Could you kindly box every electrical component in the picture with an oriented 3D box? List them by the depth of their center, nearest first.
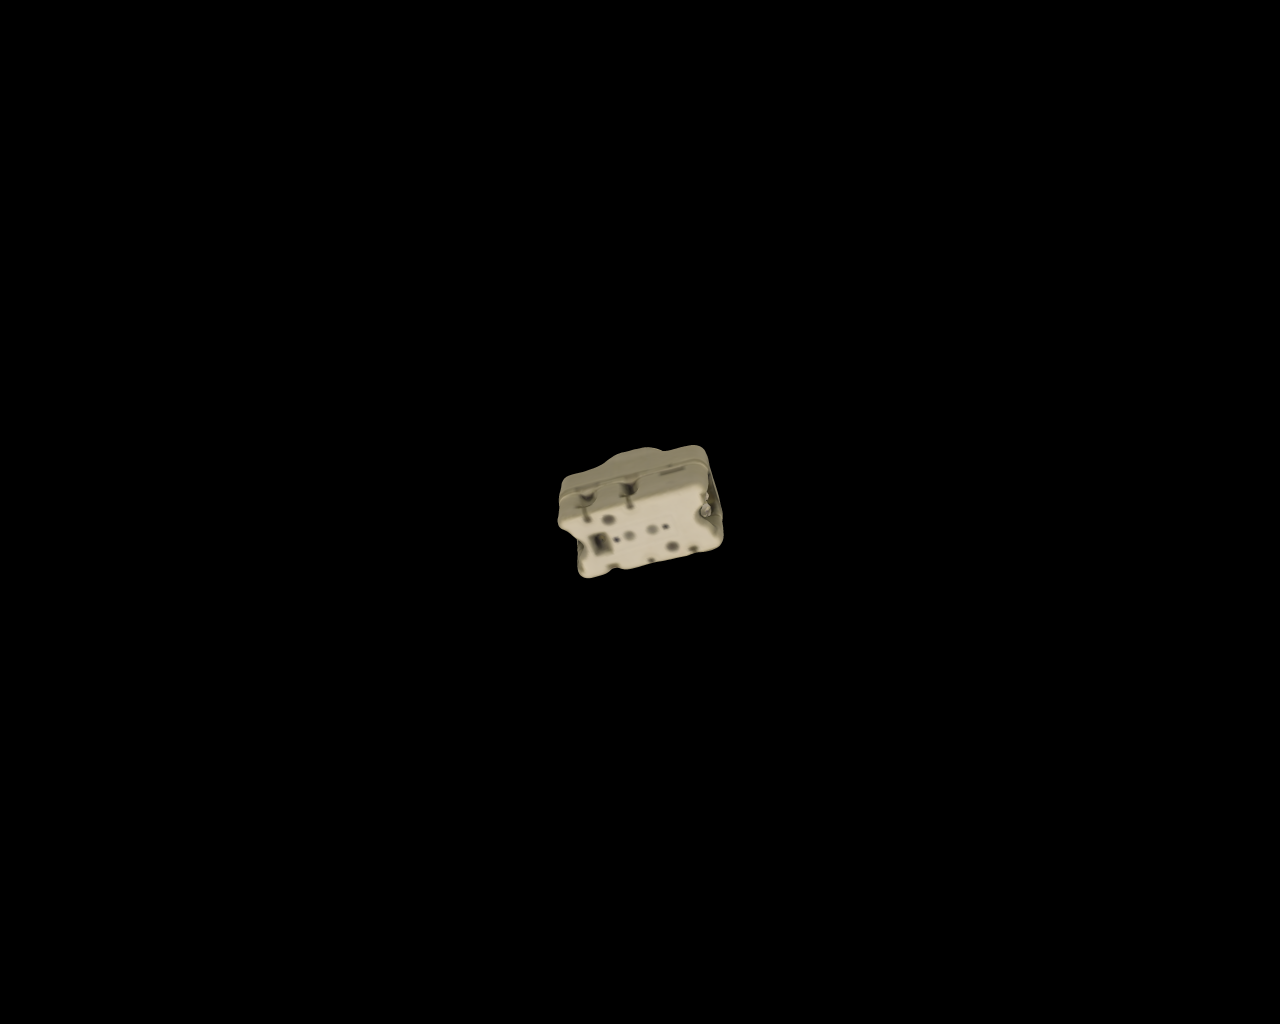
[{"bbox_3d":[0.001,-0.003,0.650,0.089,0.050,0.056,-14,33,9],"label":"electrical component"}]
